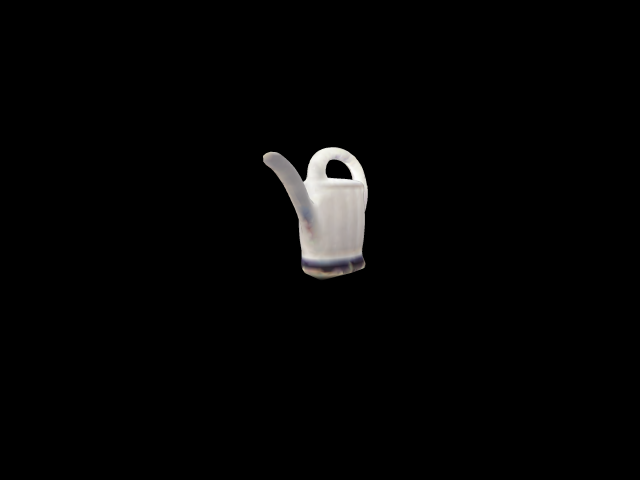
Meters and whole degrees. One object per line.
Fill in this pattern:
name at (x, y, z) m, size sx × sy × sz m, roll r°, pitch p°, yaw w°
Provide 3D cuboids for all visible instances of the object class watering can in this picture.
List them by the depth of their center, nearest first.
watering can at (0.003, -0.043, 0.850) m, size 0.104 × 0.223 × 0.349 m, roll 2°, pitch 6°, yaw 27°
